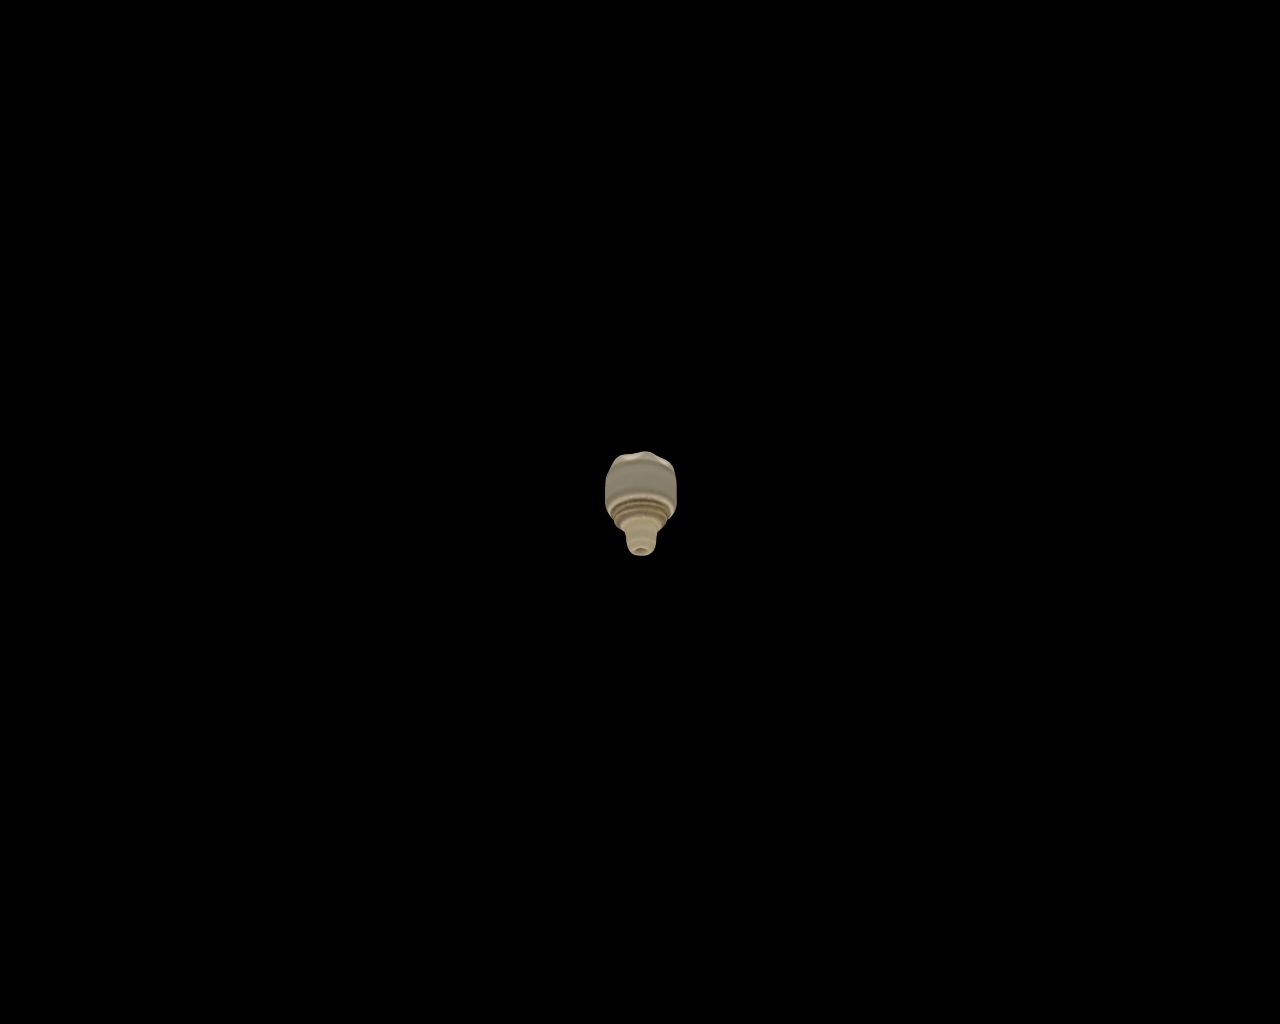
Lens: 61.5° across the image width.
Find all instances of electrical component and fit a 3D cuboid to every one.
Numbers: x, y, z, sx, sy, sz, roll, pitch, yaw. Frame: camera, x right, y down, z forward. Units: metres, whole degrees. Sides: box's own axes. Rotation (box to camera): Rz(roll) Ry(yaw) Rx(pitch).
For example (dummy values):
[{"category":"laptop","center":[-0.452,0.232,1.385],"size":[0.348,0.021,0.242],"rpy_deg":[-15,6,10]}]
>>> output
[{"category":"electrical component","center":[0.001,-0.003,0.650],"size":[0.043,0.062,0.043],"rpy_deg":[0,-29,0]}]
